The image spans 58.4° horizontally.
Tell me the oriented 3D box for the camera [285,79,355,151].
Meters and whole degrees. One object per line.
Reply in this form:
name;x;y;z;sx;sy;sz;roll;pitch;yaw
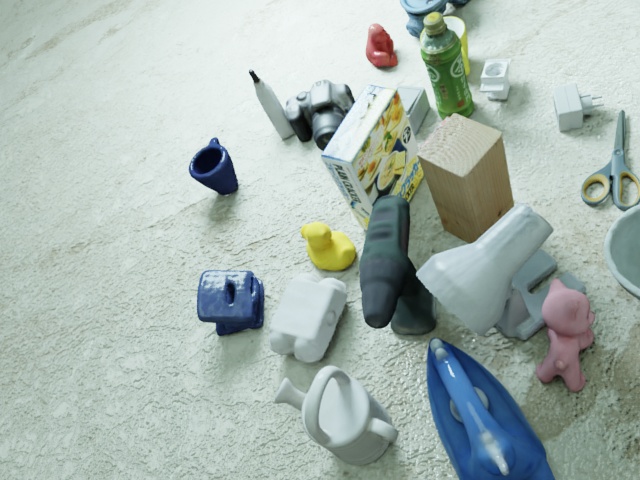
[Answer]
camera;0.000;-0.251;1.176;0.143;0.101;0.137;-14;54;16

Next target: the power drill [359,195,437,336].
power drill;0.115;0.059;0.848;0.075;0.209;0.229;-8;56;20

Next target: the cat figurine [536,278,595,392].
cat figurine;0.328;0.122;0.767;0.067;0.118;0.128;7;62;28

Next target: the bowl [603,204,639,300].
bowl;0.481;0.030;0.786;0.167;0.075;0.167;-12;55;17

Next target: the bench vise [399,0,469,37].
bench vise;0.233;-0.571;1.205;0.121;0.220;0.207;16;67;32

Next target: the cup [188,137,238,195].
cup;-0.214;-0.150;1.211;0.091;0.095;0.117;-10;55;19

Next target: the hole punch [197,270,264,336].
hole punch;-0.158;0.103;1.019;0.101;0.091;0.108;-15;54;15

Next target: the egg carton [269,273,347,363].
egg carton;-0.018;0.128;0.953;0.107;0.070;0.150;9;63;29

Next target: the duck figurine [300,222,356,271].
duck figurine;0.009;0.004;1.012;0.104;0.086;0.077;25;71;35

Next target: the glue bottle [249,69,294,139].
glue bottle;-0.107;-0.295;1.208;0.037;0.174;0.078;-27;51;6

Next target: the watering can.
watering can;0.018;0.237;0.784;0.172;0.195;0.101;-10;55;19

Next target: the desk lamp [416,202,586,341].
desk lamp;0.250;0.052;0.788;0.203;0.214;0.117;-38;51;-2

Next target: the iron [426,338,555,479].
iron;0.192;0.212;0.754;0.118;0.142;0.257;-30;51;4

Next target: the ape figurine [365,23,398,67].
ape figurine;0.129;-0.426;1.239;0.075;0.092;0.078;17;67;33
